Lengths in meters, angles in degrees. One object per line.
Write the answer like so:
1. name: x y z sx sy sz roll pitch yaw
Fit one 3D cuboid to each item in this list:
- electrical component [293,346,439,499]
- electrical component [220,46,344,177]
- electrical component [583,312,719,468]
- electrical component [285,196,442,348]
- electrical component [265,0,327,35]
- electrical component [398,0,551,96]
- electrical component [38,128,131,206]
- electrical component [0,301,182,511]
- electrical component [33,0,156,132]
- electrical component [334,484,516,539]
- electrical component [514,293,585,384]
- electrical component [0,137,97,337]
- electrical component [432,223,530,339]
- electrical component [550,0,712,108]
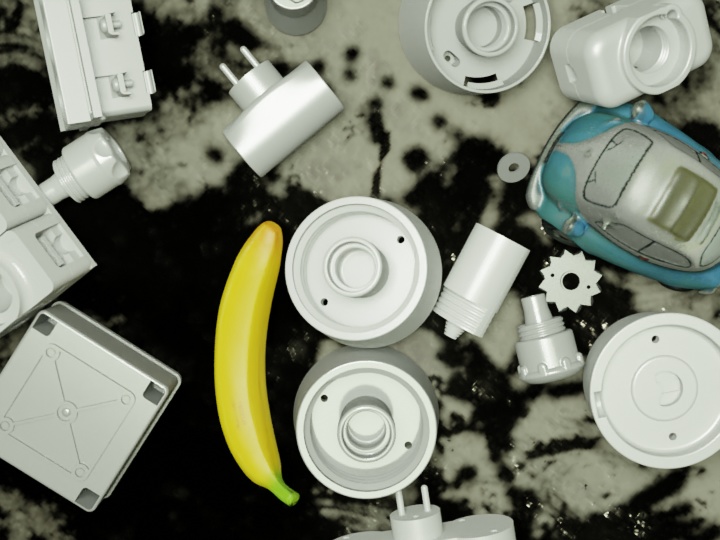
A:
1. electrical component: 0.005 0.110 0.767 0.108 0.060 0.108 0 95 0
2. electrical component: -0.065 -0.120 0.757 0.077 0.044 0.079 -39 93 3
3. electrical component: 0.211 0.080 0.764 0.108 0.060 0.108 0 95 0
4. electrical component: 0.000 0.000 0.746 0.108 0.060 0.108 -1 86 11
5. electrical component: -0.045 -0.190 0.739 0.044 0.065 0.044 0 91 -1
6. electrical component: 0.081 -0.172 0.755 0.099 0.064 0.099 -3 103 -11
7. electrical component: -0.198 -0.069 0.761 0.062 0.043 0.043 -32 94 4
8. electrical component: -0.203 0.096 0.768 0.109 0.056 0.108 33 94 -2
9. electrical component: -0.185 -0.163 0.743 0.063 0.079 0.121 -12 95 -21
10. electrical component: 0.042 0.192 0.777 0.138 0.052 0.073 -9 94 1
11. electrical component: 0.131 0.048 0.771 0.048 0.048 0.062 -14 88 1
12. electrical component: -0.270 -0.032 0.741 0.089 0.062 0.150 -35 94 25
13. electrical component: 0.083 0.012 0.767 0.043 0.043 0.081 28 94 -2
14. electrical component: 0.187 -0.151 0.732 0.095 0.059 0.053 -26 113 -12
